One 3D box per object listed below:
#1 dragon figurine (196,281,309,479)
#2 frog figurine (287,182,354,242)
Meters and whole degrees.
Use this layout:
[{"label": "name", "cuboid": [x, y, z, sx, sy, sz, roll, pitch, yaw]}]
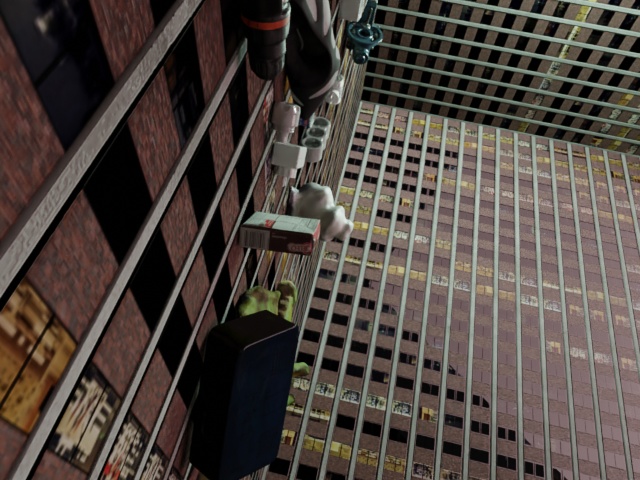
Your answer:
[{"label": "dragon figurine", "cuboid": [-0.121, 0.201, 0.918, 0.417, 0.122, 0.239, -48, 134, -63]}, {"label": "frog figurine", "cuboid": [0.004, -0.062, 1.223, 0.123, 0.159, 0.137, -13, 115, -87]}]
